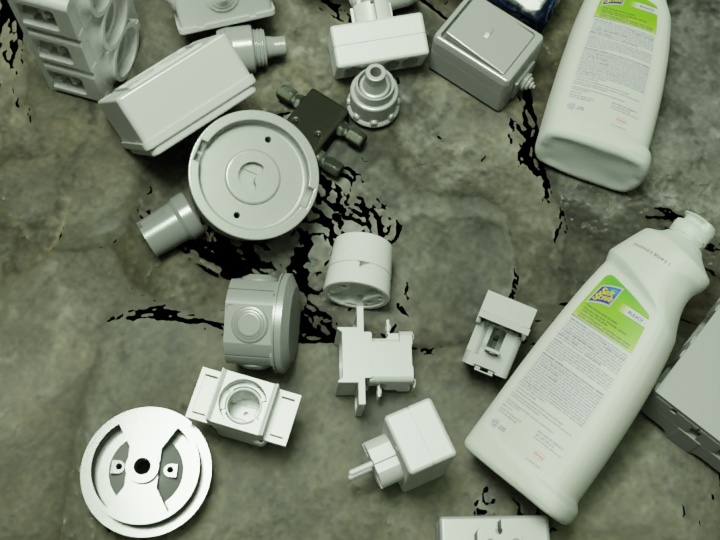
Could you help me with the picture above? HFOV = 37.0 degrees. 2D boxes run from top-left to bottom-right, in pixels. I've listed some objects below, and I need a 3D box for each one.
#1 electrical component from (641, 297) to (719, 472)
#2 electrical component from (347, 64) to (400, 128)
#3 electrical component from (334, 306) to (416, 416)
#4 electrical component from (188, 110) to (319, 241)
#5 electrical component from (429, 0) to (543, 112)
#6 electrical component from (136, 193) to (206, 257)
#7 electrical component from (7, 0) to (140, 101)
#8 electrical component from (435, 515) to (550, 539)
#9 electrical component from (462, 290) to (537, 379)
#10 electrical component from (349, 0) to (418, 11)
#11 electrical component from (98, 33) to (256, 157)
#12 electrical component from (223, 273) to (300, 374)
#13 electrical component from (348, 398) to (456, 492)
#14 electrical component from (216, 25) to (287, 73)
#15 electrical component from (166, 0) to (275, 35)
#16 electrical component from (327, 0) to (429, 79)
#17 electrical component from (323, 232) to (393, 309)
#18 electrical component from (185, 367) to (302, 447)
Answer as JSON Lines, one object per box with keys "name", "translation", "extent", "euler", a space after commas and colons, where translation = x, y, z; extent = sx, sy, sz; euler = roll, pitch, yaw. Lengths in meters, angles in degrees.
{"name": "electrical component", "translation": [0.307, 0.078, 0.867], "extent": [0.089, 0.061, 0.150], "euler": [39, 73, 12]}
{"name": "electrical component", "translation": [0.013, -0.158, 0.947], "extent": [0.048, 0.062, 0.048], "euler": [1, 69, -2]}
{"name": "electrical component", "translation": [0.012, 0.074, 0.870], "extent": [0.064, 0.042, 0.081], "euler": [0, 70, -4]}
{"name": "electrical component", "translation": [-0.094, -0.075, 0.908], "extent": [0.108, 0.060, 0.108], "euler": [1, 84, -14]}
{"name": "electrical component", "translation": [0.118, -0.194, 0.965], "extent": [0.096, 0.061, 0.061], "euler": [35, 72, 11]}
{"name": "electrical component", "translation": [-0.160, -0.037, 0.908], "extent": [0.046, 0.040, 0.040], "euler": [-32, 73, -7]}
{"name": "electrical component", "translation": [-0.237, -0.220, 0.916], "extent": [0.062, 0.150, 0.089], "euler": [16, 70, 5]}
{"name": "electrical component", "translation": [0.102, 0.207, 0.804], "extent": [0.083, 0.075, 0.047], "euler": [0, 69, -2]}
{"name": "electrical component", "translation": [0.111, 0.053, 0.868], "extent": [0.042, 0.081, 0.063], "euler": [23, 92, 7]}
{"name": "electrical component", "translation": [0.020, -0.260, 0.997], "extent": [0.062, 0.043, 0.043], "euler": [-18, 71, -7]}
{"name": "electrical component", "translation": [-0.156, -0.148, 0.909], "extent": [0.109, 0.109, 0.056], "euler": [-36, 109, -14]}
{"name": "electrical component", "translation": [-0.077, 0.041, 0.860], "extent": [0.051, 0.080, 0.080], "euler": [4, 69, 5]}
{"name": "electrical component", "translation": [0.026, 0.142, 0.822], "extent": [0.076, 0.083, 0.047], "euler": [-22, 71, -10]}
{"name": "electrical component", "translation": [-0.098, -0.199, 0.970], "extent": [0.062, 0.043, 0.043], "euler": [-7, 70, -6]}
{"name": "electrical component", "translation": [-0.130, -0.262, 0.971], "extent": [0.100, 0.048, 0.099], "euler": [-14, 42, -7]}
{"name": "electrical component", "translation": [0.012, -0.219, 0.968], "extent": [0.083, 0.047, 0.075], "euler": [-10, 88, -5]}
{"name": "electrical component", "translation": [0.000, 0.000, 0.892], "extent": [0.055, 0.055, 0.047], "euler": [8, 65, 1]}
{"name": "electrical component", "translation": [-0.090, 0.110, 0.841], "extent": [0.081, 0.063, 0.042], "euler": [16, 71, 4]}
